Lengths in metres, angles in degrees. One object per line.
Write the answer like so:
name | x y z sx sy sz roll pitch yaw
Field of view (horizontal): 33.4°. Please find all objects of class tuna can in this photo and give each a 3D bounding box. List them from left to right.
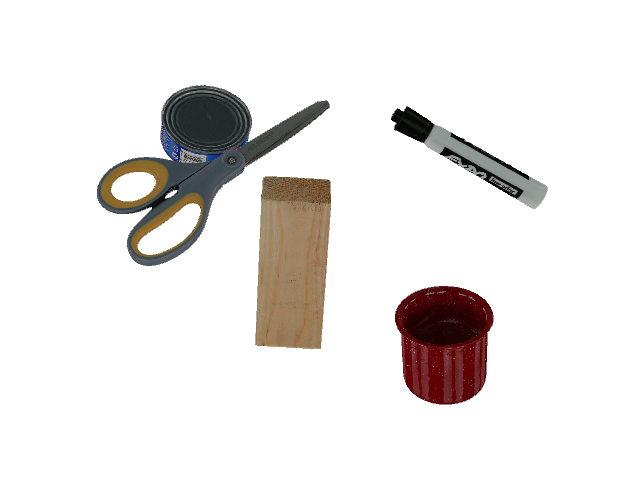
tuna can | -0.110 -0.106 1.021 0.086 0.086 0.034 0 -36 -12

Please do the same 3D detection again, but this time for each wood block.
wood block | -0.037 0.029 1.401 0.090 0.206 0.091 3 23 -2

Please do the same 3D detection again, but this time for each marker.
marker | 0.104 -0.059 0.751 0.121 0.020 0.020 29 -3 -5

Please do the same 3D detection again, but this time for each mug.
mug | 0.123 0.097 1.042 0.093 0.081 0.117 6 37 16

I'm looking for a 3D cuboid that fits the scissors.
scissors | -0.088 -0.064 0.818 0.096 0.201 0.016 33 -26 12
